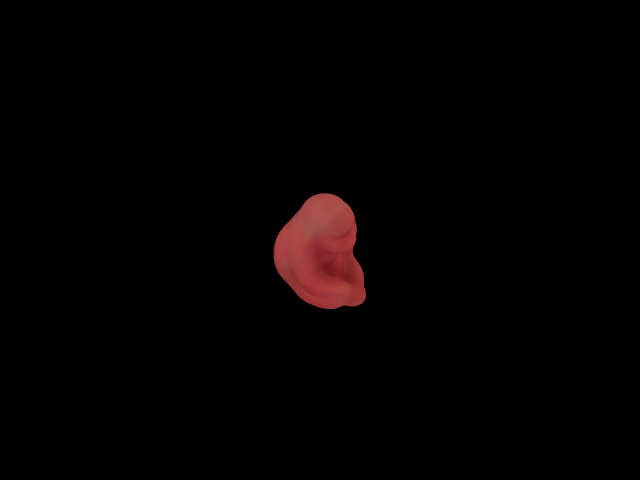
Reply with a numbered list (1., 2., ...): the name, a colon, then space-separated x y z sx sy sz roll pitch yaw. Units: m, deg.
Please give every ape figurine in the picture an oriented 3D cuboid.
1. ape figurine: 0.004 0.001 0.400 0.076 0.092 0.078 22 65 11
